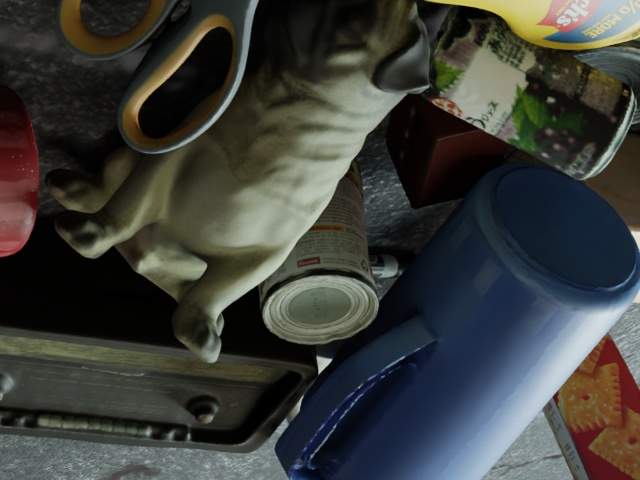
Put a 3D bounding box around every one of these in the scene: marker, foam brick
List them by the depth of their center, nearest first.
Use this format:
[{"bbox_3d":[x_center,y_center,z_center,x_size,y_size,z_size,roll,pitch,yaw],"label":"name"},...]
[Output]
[{"bbox_3d":[0.074,-0.063,0.618,0.051,0.053,0.078,-13,152,-12],"label":"foam brick"},{"bbox_3d":[0.027,0.019,0.779,0.120,0.020,0.020,1,147,-34],"label":"marker"}]

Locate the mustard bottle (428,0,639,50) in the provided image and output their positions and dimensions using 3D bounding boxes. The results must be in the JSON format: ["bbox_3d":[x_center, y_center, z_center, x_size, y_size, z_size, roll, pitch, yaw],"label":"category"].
[{"bbox_3d":[0.116,-0.134,0.492,0.191,0.058,0.096,11,137,-39],"label":"mustard bottle"}]

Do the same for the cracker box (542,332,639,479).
[{"bbox_3d":[0.218,0.124,0.880,0.072,0.214,0.164,-23,153,4],"label":"cracker box"}]

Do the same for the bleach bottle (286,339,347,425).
[{"bbox_3d":[0.006,0.094,0.846,0.102,0.068,0.251,-19,155,-2],"label":"bleach bottle"}]

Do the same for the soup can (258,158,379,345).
[{"bbox_3d":[-0.004,0.001,0.617,0.068,0.102,0.068,-4,140,-4],"label":"soup can"}]

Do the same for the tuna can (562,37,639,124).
[{"bbox_3d":[0.158,-0.097,0.593,0.086,0.033,0.086,6,156,2],"label":"tuna can"}]

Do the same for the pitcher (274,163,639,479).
[{"bbox_3d":[0.081,0.071,0.659,0.145,0.149,0.243,26,133,-4],"label":"pitcher"}]

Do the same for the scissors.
[{"bbox_3d":[-0.037,-0.131,0.444,0.202,0.096,0.016,-57,175,10],"label":"scissors"}]

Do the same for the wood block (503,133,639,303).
[{"bbox_3d":[0.223,-0.015,0.762,0.205,0.090,0.091,3,146,-36],"label":"wood block"}]

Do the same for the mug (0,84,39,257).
[{"bbox_3d":[-0.186,-0.030,0.492,0.081,0.093,0.117,-5,-179,-35],"label":"mug"}]
